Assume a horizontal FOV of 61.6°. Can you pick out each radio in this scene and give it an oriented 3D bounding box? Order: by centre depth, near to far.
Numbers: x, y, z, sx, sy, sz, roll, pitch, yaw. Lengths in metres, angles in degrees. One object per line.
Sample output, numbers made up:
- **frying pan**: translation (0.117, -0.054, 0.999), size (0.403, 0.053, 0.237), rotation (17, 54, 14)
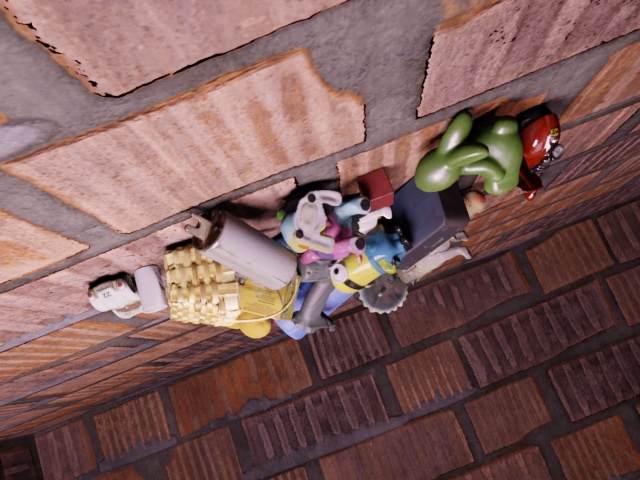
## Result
- **radio**: translation (0.195, -0.036, 1.104), size (0.073, 0.131, 0.229), rotation (0, 151, -32)

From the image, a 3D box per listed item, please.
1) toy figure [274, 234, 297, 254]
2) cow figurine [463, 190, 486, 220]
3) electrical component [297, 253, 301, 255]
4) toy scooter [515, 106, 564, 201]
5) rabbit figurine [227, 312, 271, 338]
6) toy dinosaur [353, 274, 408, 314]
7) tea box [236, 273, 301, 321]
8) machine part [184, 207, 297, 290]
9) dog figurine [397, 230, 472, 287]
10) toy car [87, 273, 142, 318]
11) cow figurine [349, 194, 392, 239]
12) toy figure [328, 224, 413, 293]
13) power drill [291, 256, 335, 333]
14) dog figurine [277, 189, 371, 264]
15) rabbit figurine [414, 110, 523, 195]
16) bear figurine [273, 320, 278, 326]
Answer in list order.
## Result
- **toy figure**: translation (-0.101, 0.031, 1.131), size (0.064, 0.058, 0.154), rotation (32, 139, -24)
- **cow figurine**: translation (0.338, -0.069, 1.359), size (0.127, 0.085, 0.195), rotation (-19, 169, -38)
- **electrical component**: translation (-0.002, -0.003, 1.154), size (0.119, 0.048, 0.075), rotation (-13, 164, -29)
- **toy scooter**: translation (0.386, -0.150, 0.991), size (0.075, 0.135, 0.184), rotation (-15, 164, -20)
- **rabbit figurine**: translation (-0.174, 0.147, 1.218), size (0.122, 0.173, 0.162), rotation (-14, 161, -42)
- **toy dinosaur**: translation (0.147, 0.116, 1.508), size (0.192, 0.131, 0.405), rotation (-45, -174, -20)
- **tea box**: translation (-0.134, 0.098, 1.086), size (0.170, 0.098, 0.068), rotation (12, 175, 20)
- **machine part**: translation (-0.117, 0.017, 0.867), size (0.079, 0.079, 0.243), rotation (-29, 139, 29)
- **dog figurine**: translation (0.236, 0.011, 1.265), size (0.191, 0.172, 0.121), rotation (-29, -166, 26)
- **toy car**: translation (-0.371, 0.110, 1.017), size (0.073, 0.056, 0.201), rotation (-20, 167, -5)
- **cow figurine**: translation (0.083, -0.035, 1.089), size (0.098, 0.068, 0.167), rotation (-9, 154, -9)
- **toy figure**: translation (0.100, 0.043, 1.067), size (0.180, 0.089, 0.082), rotation (-30, -158, 14)
- **power drill**: translation (0.029, 0.104, 1.190), size (0.232, 0.086, 0.207), rotation (0, 126, -40)
- **dog figurine**: translation (-0.010, -0.013, 0.979), size (0.191, 0.108, 0.219), rotation (7, 167, -23)
- **rabbit figurine**: translation (0.241, -0.129, 0.881), size (0.170, 0.121, 0.159), rotation (-23, 160, -5)
- **bear figurine**: translation (-0.049, 0.127, 1.426), size (0.196, 0.132, 0.120), rotation (-15, 132, 3)
